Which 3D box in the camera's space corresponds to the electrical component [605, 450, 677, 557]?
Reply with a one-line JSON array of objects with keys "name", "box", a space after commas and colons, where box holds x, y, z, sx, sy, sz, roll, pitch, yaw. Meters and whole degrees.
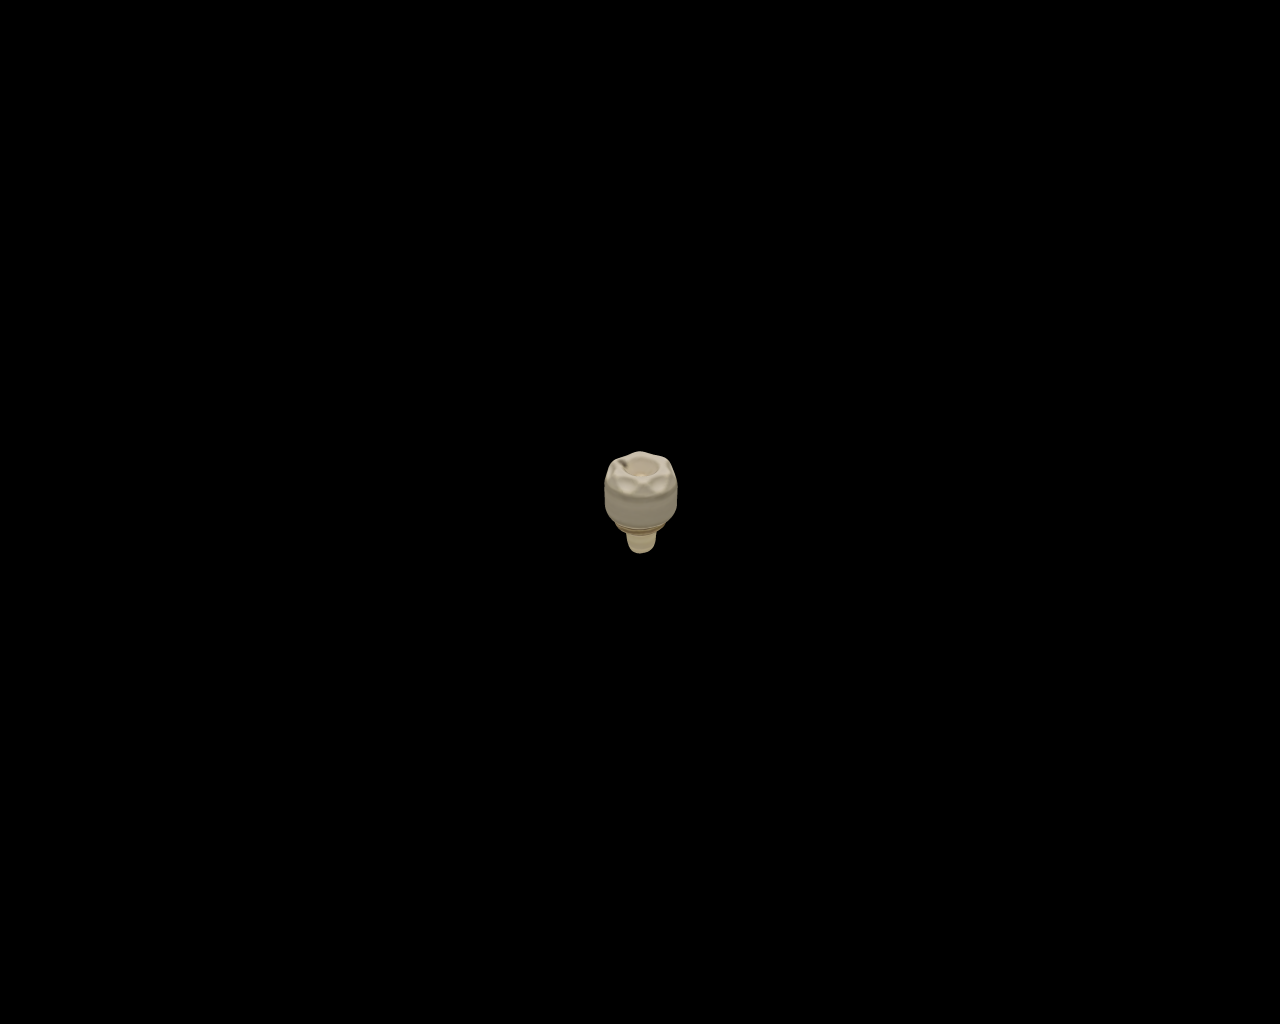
[{"name": "electrical component", "box": [0.001, -0.003, 0.650, 0.043, 0.062, 0.043, 0, 33, 0]}]
